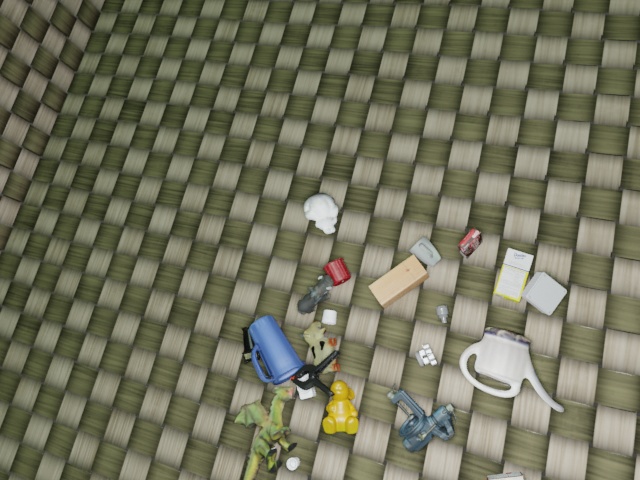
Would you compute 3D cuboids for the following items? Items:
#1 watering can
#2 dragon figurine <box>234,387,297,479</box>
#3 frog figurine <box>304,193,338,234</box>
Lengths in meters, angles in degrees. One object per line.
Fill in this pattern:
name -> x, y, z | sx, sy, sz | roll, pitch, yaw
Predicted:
watering can -> 0.653, 0.425, 1.733 | 0.349, 0.102, 0.227 | 16, 77, 19
dragon figurine -> -0.226, 0.718, 1.904 | 0.412, 0.120, 0.246 | -48, 51, -5
frog figurine -> 0.006, -0.104, 2.075 | 0.137, 0.120, 0.163 | -4, 60, -6
